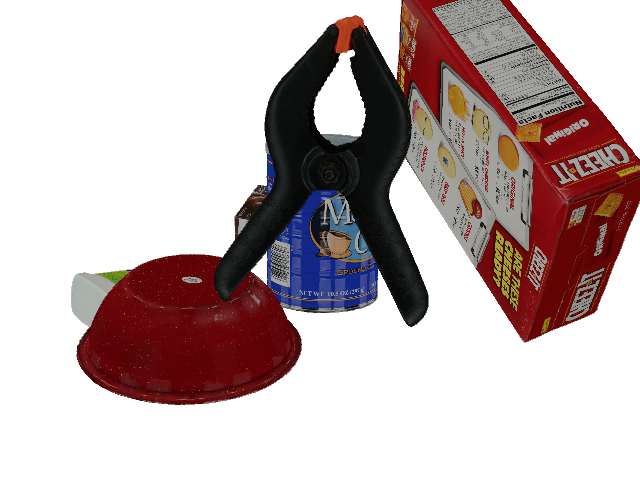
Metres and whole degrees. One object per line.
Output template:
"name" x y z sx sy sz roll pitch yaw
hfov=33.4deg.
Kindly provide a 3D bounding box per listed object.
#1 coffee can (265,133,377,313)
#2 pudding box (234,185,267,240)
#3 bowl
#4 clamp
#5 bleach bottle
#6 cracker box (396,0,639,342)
"coffee can" 0.002 -0.018 0.952 0.103 0.140 0.103 1 15 0
"pudding box" -0.038 -0.022 1.163 0.090 0.039 0.113 9 24 8
"bowl" -0.093 0.052 0.761 0.162 0.055 0.162 1 23 -1
"clamp" -0.003 -0.034 0.582 0.120 0.171 0.039 -2 12 2
"bleach bottle" -0.210 0.068 1.471 0.250 0.068 0.103 -11 27 -44
"cracker box" 0.129 -0.063 0.751 0.072 0.214 0.164 -21 -33 -14
